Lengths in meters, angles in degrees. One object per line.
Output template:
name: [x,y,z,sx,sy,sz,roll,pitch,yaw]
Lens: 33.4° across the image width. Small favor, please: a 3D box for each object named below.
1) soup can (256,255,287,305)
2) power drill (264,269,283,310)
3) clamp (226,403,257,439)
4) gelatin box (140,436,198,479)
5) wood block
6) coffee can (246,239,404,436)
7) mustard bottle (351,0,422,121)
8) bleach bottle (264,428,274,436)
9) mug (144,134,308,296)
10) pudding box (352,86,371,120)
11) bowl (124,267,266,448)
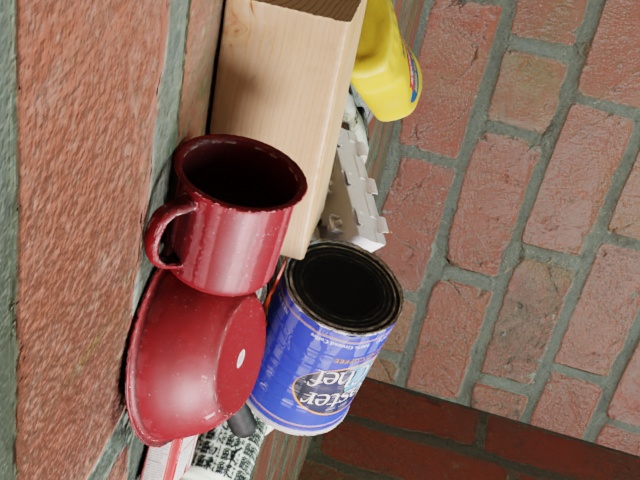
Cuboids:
soup can: [-0.063,0.012,0.924,0.102,0.068,0.068,-65,169,-57]
power drill: [-0.039,0.049,1.066,0.184,0.057,0.188,-111,-153,-49]
clamp: [-0.088,0.117,0.947,0.171,0.039,0.120,27,51,-72]
gelatin box: [-0.127,0.171,0.931,0.089,0.030,0.073,-31,135,-83]
wood block: [-0.030,-0.100,0.822,0.090,0.091,0.206,-68,172,-54]
coffee can: [-0.001,0.083,0.899,0.102,0.103,0.140,-68,-178,-48]
mustard bottle: [0.053,-0.157,0.937,0.191,0.058,0.096,38,38,-72]
bleach bottle: [-0.060,0.138,1.267,0.068,0.103,0.250,88,23,-48]
mug: [-0.071,-0.012,0.735,0.117,0.093,0.082,-22,141,-43]
pudding box: [0.019,-0.180,1.100,0.113,0.039,0.090,63,28,-28]
bowl: [-0.083,0.082,0.801,0.162,0.055,0.162,11,90,-72]
